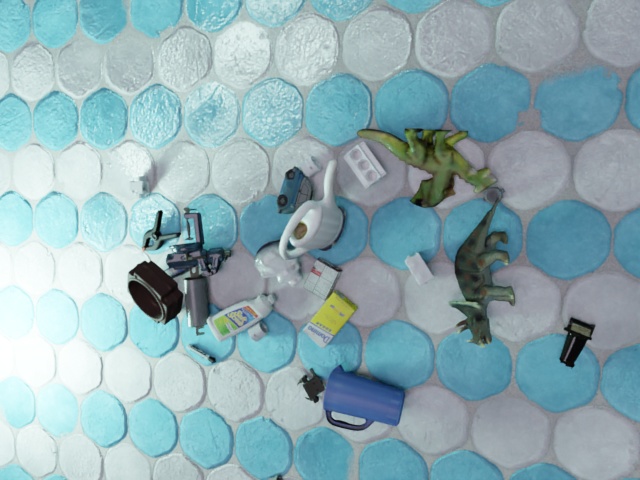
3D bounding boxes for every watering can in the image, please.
[{"bbox_3d":[0.005,-0.079,1.566,0.105,0.224,0.344,41,106,29],"label":"watering can"}]

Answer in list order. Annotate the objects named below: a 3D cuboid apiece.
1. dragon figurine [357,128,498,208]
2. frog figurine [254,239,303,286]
[{"bbox_3d":[0.310,-0.211,1.519,0.410,0.123,0.240,4,104,19],"label":"dragon figurine"},{"bbox_3d":[-0.133,0.084,1.678,0.137,0.121,0.161,-30,73,0],"label":"frog figurine"}]
